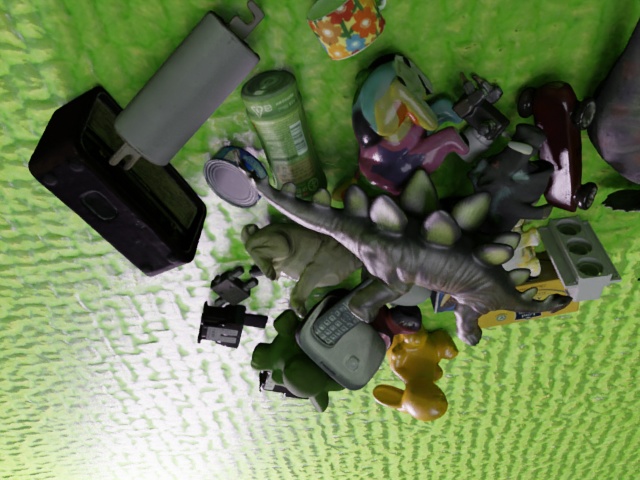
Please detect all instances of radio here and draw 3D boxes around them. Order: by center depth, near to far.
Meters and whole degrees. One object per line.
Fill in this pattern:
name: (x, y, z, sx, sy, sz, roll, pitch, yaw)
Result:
radio: (-0.247, -0.065, 0.690, 0.073, 0.131, 0.229, -23, 130, 19)

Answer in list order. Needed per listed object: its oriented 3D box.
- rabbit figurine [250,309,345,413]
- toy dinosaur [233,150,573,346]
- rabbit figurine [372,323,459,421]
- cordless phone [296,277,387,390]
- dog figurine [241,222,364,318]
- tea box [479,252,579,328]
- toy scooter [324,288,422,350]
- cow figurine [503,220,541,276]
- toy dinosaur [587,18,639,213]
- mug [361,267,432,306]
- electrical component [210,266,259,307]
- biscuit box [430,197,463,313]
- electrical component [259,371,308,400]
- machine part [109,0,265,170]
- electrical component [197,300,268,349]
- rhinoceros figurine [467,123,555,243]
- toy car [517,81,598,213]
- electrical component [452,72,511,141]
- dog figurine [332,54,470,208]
rabbit figurine: (-0.033, 0.220, 0.899, 0.121, 0.170, 0.159, -46, 104, -1)
toy dinosaur: (0.110, 0.011, 0.672, 0.471, 0.105, 0.198, 15, 131, -6)
rabbit figurine: (0.171, 0.252, 0.978, 0.121, 0.173, 0.162, 31, 120, -32)
cordless phone: (0.069, 0.131, 0.827, 0.184, 0.089, 0.146, -41, 105, 22)
dog figurine: (-0.001, -0.001, 0.807, 0.190, 0.121, 0.172, -41, 104, -2)
tea box: (0.339, 0.082, 0.900, 0.170, 0.068, 0.098, -13, 131, 8)
toy scooter: (0.080, 0.154, 0.942, 0.184, 0.075, 0.135, 8, 137, -1)
cow figurine: (0.280, -0.010, 0.816, 0.098, 0.068, 0.167, -11, 132, 16)
toy dinosaur: (0.415, -0.139, 0.676, 0.192, 0.131, 0.404, -36, 118, 26)
mug: (0.139, 0.058, 0.866, 0.109, 0.081, 0.107, -39, 133, 26)
electrical component: (-0.152, 0.080, 0.903, 0.094, 0.021, 0.063, -31, 127, 24)
biscuit box: (0.213, 0.027, 0.846, 0.059, 0.063, 0.202, -4, 133, -2)
electrical component: (-0.044, 0.255, 1.046, 0.134, 0.058, 0.114, 12, 133, -14)
machine part: (-0.150, -0.169, 0.608, 0.243, 0.079, 0.079, -45, 122, 9)
electrical component: (-0.154, 0.153, 0.954, 0.119, 0.048, 0.074, 13, 131, -12)
rhinoceros figurine: (0.239, -0.060, 0.703, 0.112, 0.073, 0.190, 24, 121, 0)
toy car: (0.316, -0.118, 0.705, 0.053, 0.089, 0.201, -47, 133, -19)
electrical component: (0.196, -0.162, 0.648, 0.102, 0.078, 0.045, -17, 150, -53)
dog figurine: (0.072, -0.105, 0.691, 0.191, 0.108, 0.219, 31, 126, -29)
